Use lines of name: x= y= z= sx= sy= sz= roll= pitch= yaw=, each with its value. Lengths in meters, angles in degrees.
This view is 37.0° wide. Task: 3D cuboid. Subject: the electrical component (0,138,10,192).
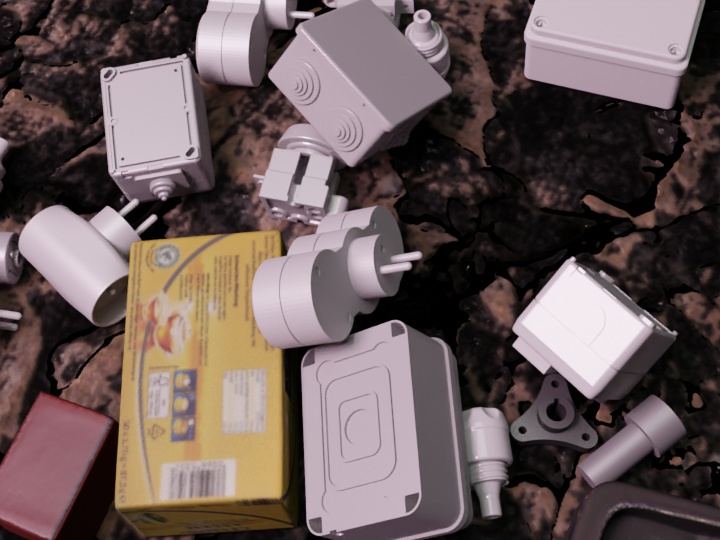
electrical component: x=-0.264 y=-0.065 z=0.748 sx=0.035 sy=0.035 sz=0.061 roll=17 pitch=63 yaw=14

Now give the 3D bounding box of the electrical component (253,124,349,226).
electrical component: x=-0.036 y=-0.063 z=0.716 sx=0.066 sy=0.048 sz=0.055 roll=11 pitch=72 yaw=12

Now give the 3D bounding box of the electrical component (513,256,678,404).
electrical component: x=0.137 y=0.039 z=0.626 sx=0.062 sy=0.096 sz=0.061 roll=43 pitch=102 yaw=23

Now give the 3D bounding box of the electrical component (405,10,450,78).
electrical component: x=0.045 y=-0.156 z=0.745 sx=0.035 sy=0.061 sz=0.035 roll=-3 pitch=63 yaw=5

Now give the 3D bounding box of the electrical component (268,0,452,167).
electrical component: x=0.000 y=-0.123 z=0.708 sx=0.099 sy=0.048 sz=0.100 roll=48 pitch=39 yaw=3

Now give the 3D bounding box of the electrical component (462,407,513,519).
electrical component: x=0.072 y=0.112 z=0.620 sx=0.035 sy=0.035 sz=0.061 roll=-8 pitch=64 yaw=2

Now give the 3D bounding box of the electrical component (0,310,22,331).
electrical component: x=-0.257 y=0.027 z=0.687 sx=0.077 sy=0.065 sz=0.047 roll=11 pitch=60 yaw=-21

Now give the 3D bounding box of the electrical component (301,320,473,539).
electrical component: x=0.015 y=0.095 z=0.607 sx=0.078 sy=0.057 sz=0.113 roll=-21 pitch=58 yaw=30

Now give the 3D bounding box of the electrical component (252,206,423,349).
electrical component: x=0.000 y=0.000 z=0.631 sx=0.074 sy=0.052 sz=0.138 roll=-9 pitch=15 yaw=25

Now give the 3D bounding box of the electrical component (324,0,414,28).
electrical component: x=0.005 y=-0.184 z=0.774 sx=0.066 sy=0.048 sz=0.055 roll=3 pitch=56 yaw=8

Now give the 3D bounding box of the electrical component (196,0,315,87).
electrical component: x=-0.067 y=-0.194 z=0.782 sx=0.074 sy=0.052 sz=0.138 roll=5 pitch=63 yaw=9

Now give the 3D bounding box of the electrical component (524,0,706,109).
electrical component: x=0.179 y=-0.178 z=0.745 sx=0.109 sy=0.056 sz=0.108 roll=15 pitch=65 yaw=13

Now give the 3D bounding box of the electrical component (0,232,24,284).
electrical component: x=-0.258 y=-0.009 z=0.715 sx=0.065 sy=0.044 sz=0.044 roll=3 pitch=63 yaw=3

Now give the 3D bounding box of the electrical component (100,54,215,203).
electrical component: x=-0.136 y=-0.088 z=0.734 sx=0.062 sy=0.061 sz=0.096 roll=-10 pitch=70 yaw=1

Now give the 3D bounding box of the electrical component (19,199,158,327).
electrical component: x=-0.169 y=-0.015 z=0.706 sx=0.077 sy=0.044 sz=0.079 roll=39 pitch=73 yaw=22
